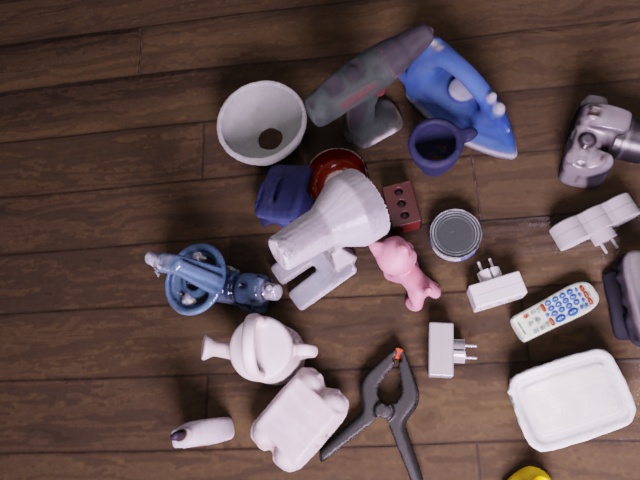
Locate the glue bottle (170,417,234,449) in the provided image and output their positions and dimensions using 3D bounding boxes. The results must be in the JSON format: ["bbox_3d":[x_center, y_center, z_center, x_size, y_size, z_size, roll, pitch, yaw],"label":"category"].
[{"bbox_3d":[-0.190,0.296,0.870,0.078,0.173,0.037,-18,71,4],"label":"glue bottle"}]

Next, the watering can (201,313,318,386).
[{"bbox_3d":[-0.095,0.171,0.881,0.173,0.194,0.101,-22,71,2],"label":"watering can"}]

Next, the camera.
[{"bbox_3d":[0.479,-0.160,0.937,0.136,0.101,0.143,17,77,14],"label":"camera"}]

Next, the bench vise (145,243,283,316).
[{"bbox_3d":[-0.171,0.052,0.915,0.207,0.220,0.121,-10,72,6],"label":"bench vise"}]

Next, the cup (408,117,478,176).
[{"bbox_3d":[0.209,-0.154,0.982,0.117,0.095,0.091,-18,71,4],"label":"cup"}]

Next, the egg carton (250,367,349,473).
[{"bbox_3d":[-0.031,0.283,0.903,0.107,0.069,0.150,38,83,18],"label":"egg carton"}]

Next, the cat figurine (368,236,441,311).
[{"bbox_3d":[0.137,0.045,0.922,0.067,0.118,0.127,-39,71,-3],"label":"cat figurine"}]

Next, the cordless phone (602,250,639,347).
[{"bbox_3d":[0.485,0.077,0.820,0.094,0.185,0.147,-11,72,6],"label":"cordless phone"}]

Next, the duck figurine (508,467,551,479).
[{"bbox_3d":[0.299,0.378,0.812,0.077,0.086,0.105,26,79,16],"label":"duck figurine"}]

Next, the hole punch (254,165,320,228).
[{"bbox_3d":[-0.063,-0.077,1.005,0.101,0.091,0.109,14,76,13],"label":"hole punch"}]

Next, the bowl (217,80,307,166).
[{"bbox_3d":[-0.101,-0.204,1.058,0.167,0.075,0.167,-3,73,9],"label":"bowl"}]

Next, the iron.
[{"bbox_3d":[0.251,-0.254,0.980,0.119,0.141,0.258,-42,72,-4],"label":"iron"}]

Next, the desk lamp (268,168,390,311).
[{"bbox_3d":[0.008,0.003,0.904,0.203,0.214,0.117,-37,71,-3],"label":"desk lamp"}]

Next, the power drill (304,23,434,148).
[{"bbox_3d":[0.088,-0.248,0.969,0.229,0.208,0.075,-30,71,0],"label":"power drill"}]
